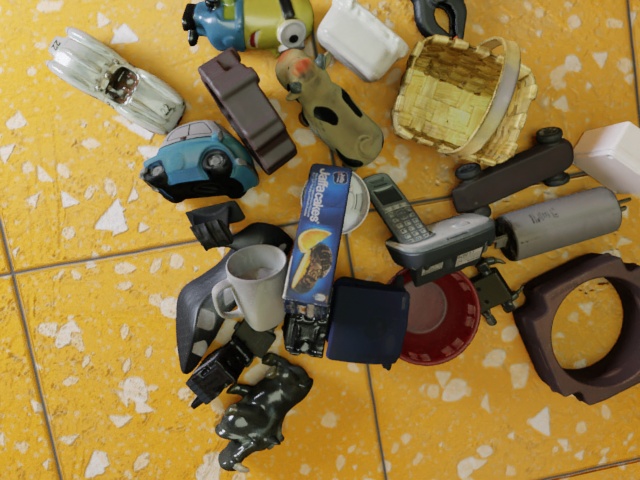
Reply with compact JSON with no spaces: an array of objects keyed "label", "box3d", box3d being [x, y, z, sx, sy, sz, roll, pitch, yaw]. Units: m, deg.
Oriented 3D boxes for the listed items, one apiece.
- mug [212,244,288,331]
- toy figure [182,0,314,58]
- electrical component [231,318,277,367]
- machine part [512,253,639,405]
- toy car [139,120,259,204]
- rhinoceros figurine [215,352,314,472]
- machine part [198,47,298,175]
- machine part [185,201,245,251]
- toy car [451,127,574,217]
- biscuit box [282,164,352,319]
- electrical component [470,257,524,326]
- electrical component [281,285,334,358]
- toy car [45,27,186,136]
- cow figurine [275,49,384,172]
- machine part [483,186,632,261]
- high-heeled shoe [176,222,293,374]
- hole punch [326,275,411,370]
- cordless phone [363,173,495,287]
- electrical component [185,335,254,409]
[{"label":"mug","box3d":[-0.089,0.076,0.732,0.109,0.081,0.107,-28,130,-28]},{"label":"toy figure","box3d":[-0.098,-0.310,0.756,0.180,0.082,0.089,2,97,-3]},{"label":"electrical component","box3d":[-0.104,0.148,0.827,0.063,0.021,0.094,34,92,-7]},{"label":"machine part","box3d":[0.424,0.135,0.844,0.201,0.087,0.201,-26,97,-1]},{"label":"toy car","box3d":[-0.169,-0.115,0.765,0.162,0.109,0.103,-6,73,7]},{"label":"rhinoceros figurine","box3d":[-0.092,0.264,0.819,0.112,0.073,0.190,41,89,-18]},{"label":"machine part","box3d":[-0.095,-0.169,0.727,0.056,0.179,0.179,-34,98,-4]},{"label":"machine part","box3d":[-0.147,-0.026,0.749,0.084,0.139,0.039,-5,110,-6]},{"label":"toy car","box3d":[0.293,-0.101,0.826,0.202,0.053,0.089,-24,118,-1]},{"label":"biscuit box","box3d":[-0.001,-0.002,0.713,0.059,0.062,0.202,9,67,2]},{"label":"electrical component","box3d":[0.271,0.076,0.847,0.078,0.045,0.102,-38,96,28]},{"label":"electrical component","box3d":[-0.019,0.090,0.783,0.058,0.115,0.134,7,95,-10]},{"label":"toy car","box3d":[-0.287,-0.222,0.758,0.202,0.056,0.073,31,92,-8]},{"label":"cow figurine","box3d":[0.012,-0.183,0.755,0.085,0.127,0.195,-44,100,-3]},{"label":"machine part","box3d":[0.364,-0.025,0.827,0.243,0.079,0.079,-15,97,-3]},{"label":"high-heeled shoe","box3d":[-0.130,0.088,0.809,0.145,0.086,0.248,3,113,-33]},{"label":"hole punch","box3d":[0.066,0.115,0.757,0.116,0.092,0.142,9,92,6]},{"label":"cordless phone","box3d":[0.151,-0.037,0.792,0.147,0.088,0.184,-19,57,-14]},{"label":"electrical component","box3d":[-0.160,0.202,0.800,0.119,0.075,0.047,-37,98,29]}]
